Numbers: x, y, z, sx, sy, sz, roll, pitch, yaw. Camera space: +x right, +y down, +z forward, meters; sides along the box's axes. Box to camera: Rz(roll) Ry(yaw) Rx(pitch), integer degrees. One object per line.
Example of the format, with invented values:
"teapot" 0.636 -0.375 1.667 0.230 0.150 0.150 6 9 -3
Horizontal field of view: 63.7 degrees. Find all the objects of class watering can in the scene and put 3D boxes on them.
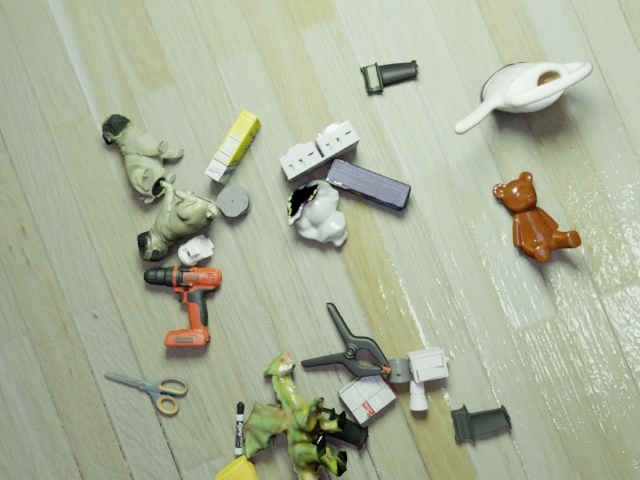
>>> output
"watering can" 0.431 -0.331 1.170 0.348 0.103 0.227 -23 18 0

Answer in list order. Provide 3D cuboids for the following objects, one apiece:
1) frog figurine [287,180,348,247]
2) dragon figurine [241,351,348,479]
"frog figurine" 0.004 -0.062 1.227 0.157 0.138 0.123 32 -6 -36
"dragon figurine" -0.071 0.466 1.178 0.242 0.415 0.121 -5 -14 30
